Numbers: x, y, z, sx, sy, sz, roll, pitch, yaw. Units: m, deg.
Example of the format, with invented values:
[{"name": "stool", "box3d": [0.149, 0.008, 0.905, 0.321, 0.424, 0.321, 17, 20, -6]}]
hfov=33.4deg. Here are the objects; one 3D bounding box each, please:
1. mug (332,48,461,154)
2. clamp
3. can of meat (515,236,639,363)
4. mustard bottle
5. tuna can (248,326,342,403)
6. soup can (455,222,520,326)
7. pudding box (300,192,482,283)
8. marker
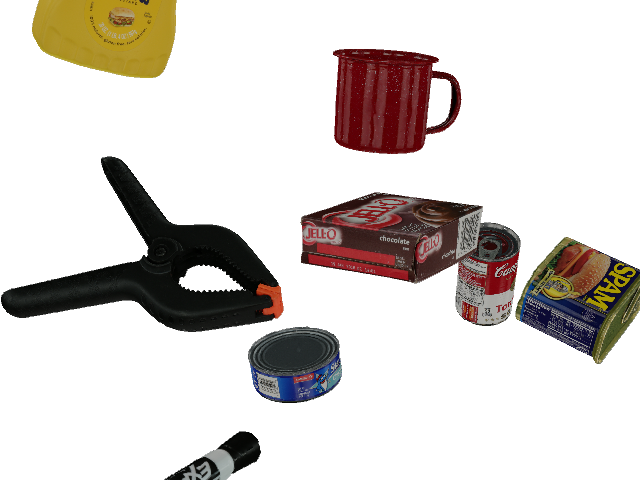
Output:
[{"name": "mug", "box3d": [0.067, -0.123, 0.945, 0.117, 0.081, 0.093, 1, 16, -8]}, {"name": "clamp", "box3d": [-0.124, 0.010, 0.839, 0.210, 0.164, 0.036, 11, -35, 13]}, {"name": "can of meat", "box3d": [0.235, 0.050, 0.956, 0.084, 0.057, 0.101, 27, 46, 26]}, {"name": "mustard bottle", "box3d": [-0.126, -0.211, 0.730, 0.096, 0.192, 0.058, 10, 25, -29]}, {"name": "tuna can", "box3d": [-0.023, 0.116, 0.995, 0.086, 0.034, 0.086, -6, 24, 3]}, {"name": "soup can", "box3d": [0.191, 0.040, 1.230, 0.068, 0.102, 0.068, -1, 38, 0]}, {"name": "pudding box", "box3d": [0.051, -0.005, 0.751, 0.090, 0.039, 0.113, 10, 14, 29]}, {"name": "marker", "box3d": [-0.069, 0.126, 0.546, 0.020, 0.020, 0.120, 0, 13, 32]}]
